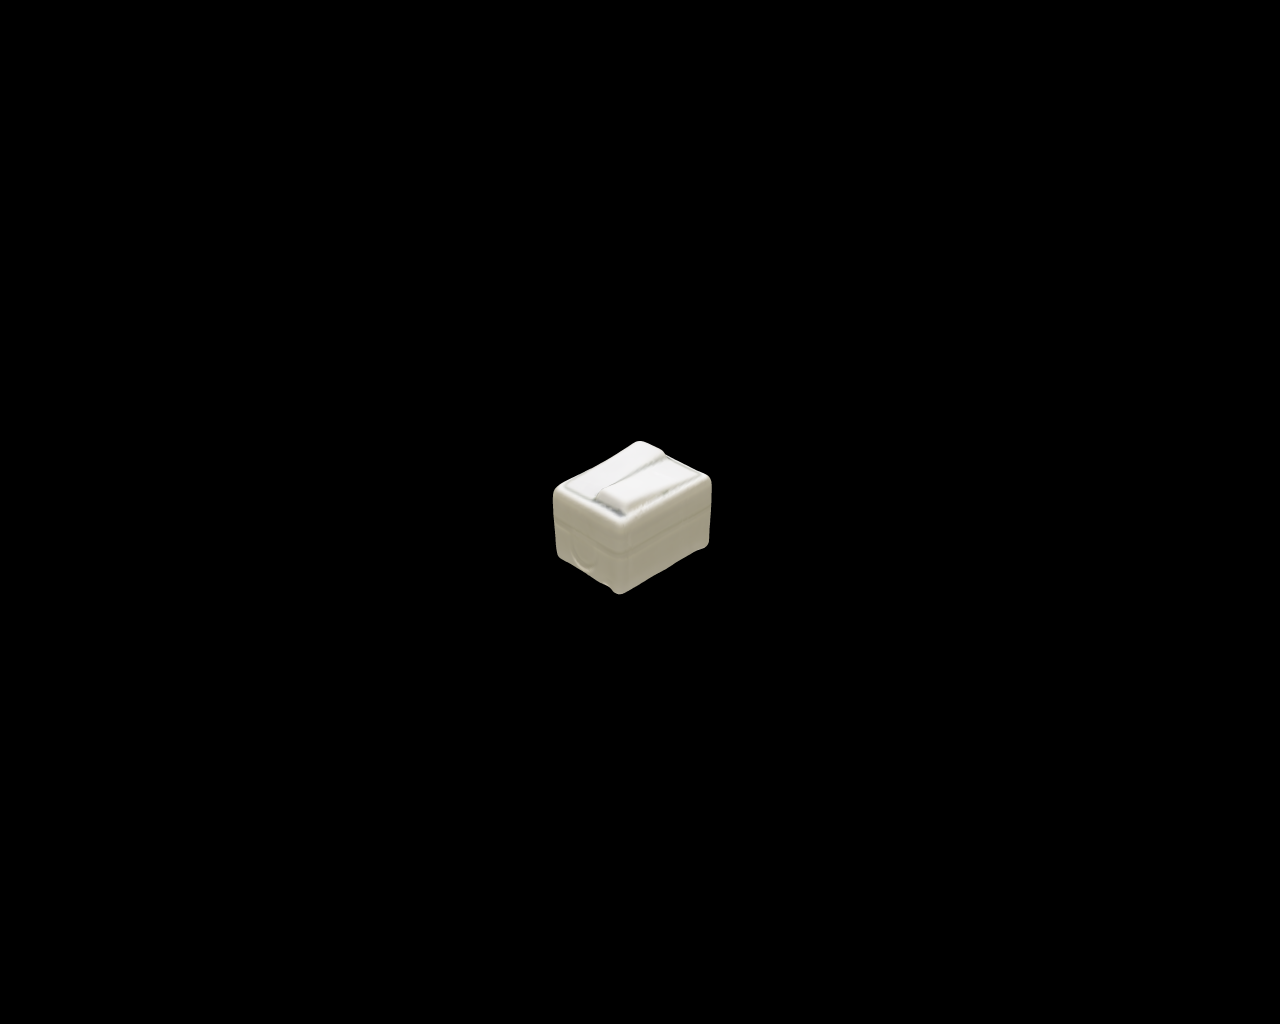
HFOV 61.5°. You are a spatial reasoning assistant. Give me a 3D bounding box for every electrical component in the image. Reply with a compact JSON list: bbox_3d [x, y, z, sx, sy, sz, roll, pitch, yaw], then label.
[{"bbox_3d":[0.001,-0.003,0.650,0.096,0.061,0.062,-27,42,-36],"label":"electrical component"}]
